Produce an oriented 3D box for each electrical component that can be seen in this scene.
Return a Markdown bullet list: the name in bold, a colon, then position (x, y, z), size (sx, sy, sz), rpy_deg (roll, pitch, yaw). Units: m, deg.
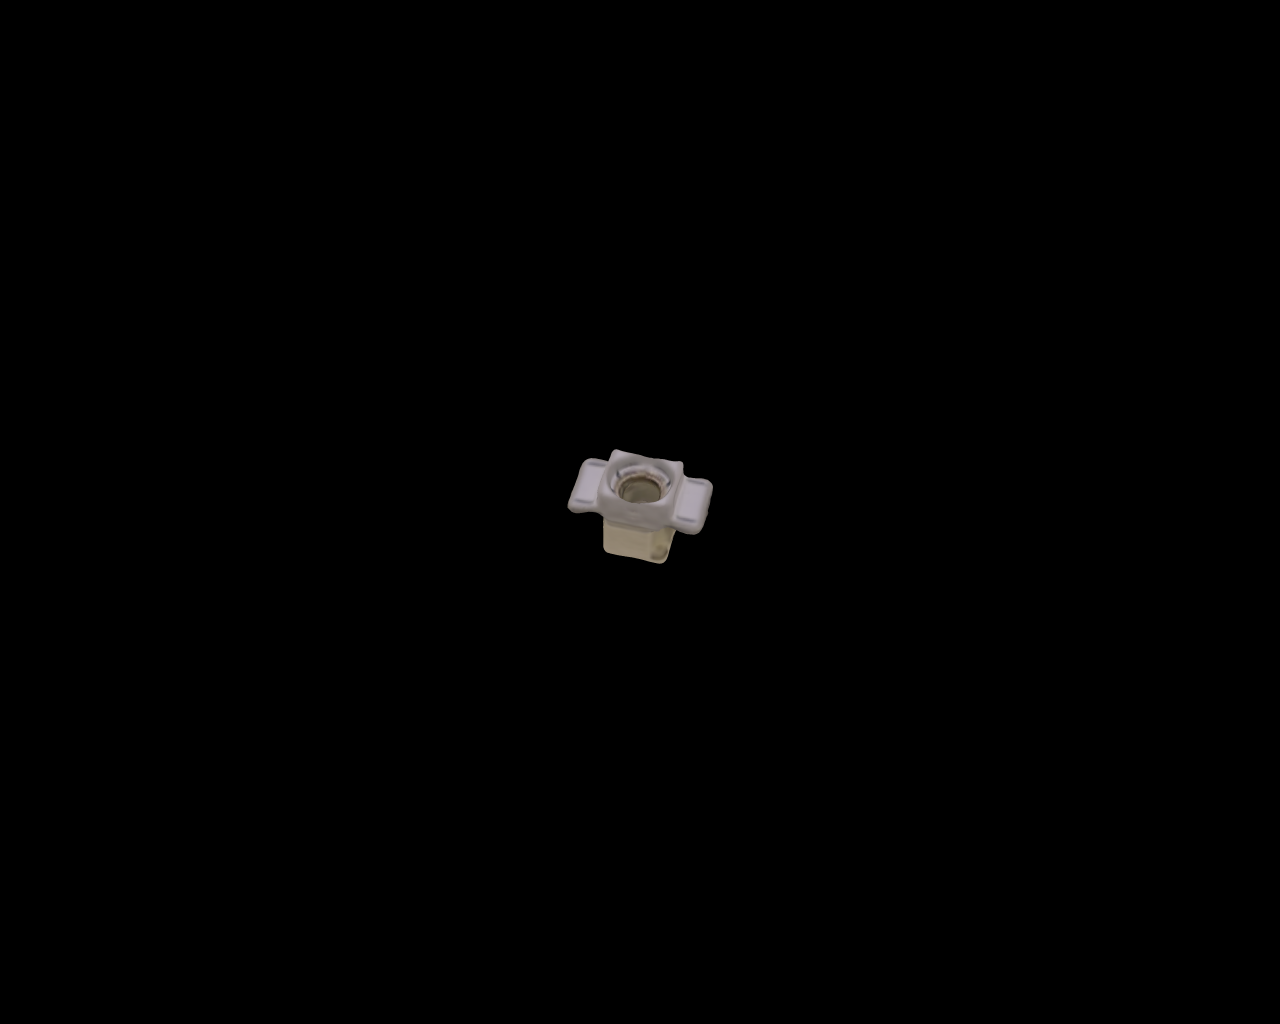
- **electrical component**: position (0.001, -0.003, 0.650), size (0.081, 0.042, 0.063), rpy_deg (12, -39, 10)
